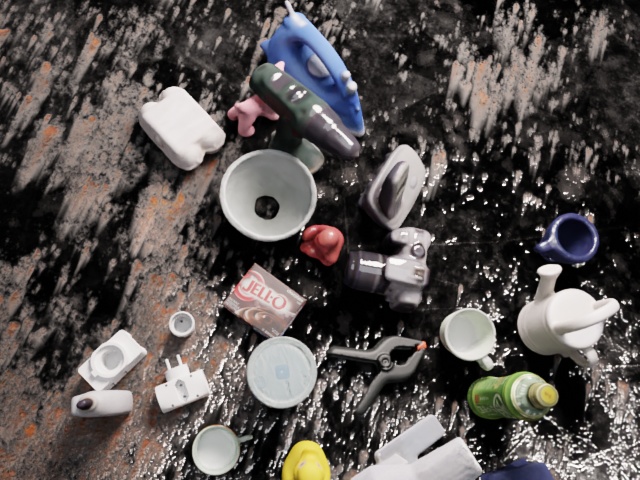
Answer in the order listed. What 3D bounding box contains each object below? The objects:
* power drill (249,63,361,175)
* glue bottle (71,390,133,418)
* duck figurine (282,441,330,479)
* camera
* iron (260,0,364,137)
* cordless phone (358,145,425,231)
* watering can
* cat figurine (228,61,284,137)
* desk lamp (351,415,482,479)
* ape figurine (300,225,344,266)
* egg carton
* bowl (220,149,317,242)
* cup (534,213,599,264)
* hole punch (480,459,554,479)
[{"bbox_3d":[-0.029,-0.186,0.978,0.076,0.208,0.229,-43,83,-16],"label":"power drill"},{"bbox_3d":[-0.326,0.240,0.834,0.078,0.173,0.037,-6,75,-9],"label":"glue bottle"},{"bbox_3d":[-0.019,0.368,0.884,0.077,0.086,0.104,6,73,-6],"label":"duck figurine"},{"bbox_3d":[0.115,0.043,0.988,0.137,0.100,0.143,11,73,-4],"label":"camera"},{"bbox_3d":[0.006,-0.315,1.055,0.119,0.141,0.258,-40,82,-16],"label":"iron"},{"bbox_3d":[0.141,-0.108,0.991,0.094,0.185,0.148,28,72,1],"label":"cordless phone"},{"bbox_3d":[0.412,0.127,0.954,0.173,0.194,0.101,44,74,6],"label":"watering can"},{"bbox_3d":[-0.106,-0.262,1.037,0.128,0.117,0.067,-37,81,-15],"label":"cat figurine"},{"bbox_3d":[0.139,0.351,0.843,0.203,0.213,0.118,-31,80,-15],"label":"desk lamp"},{"bbox_3d":[0.009,0.004,0.990,0.076,0.092,0.078,-20,77,-12],"label":"ape figurine"},{"bbox_3d":[-0.249,-0.200,1.026,0.107,0.069,0.150,-42,83,-16],"label":"egg carton"},{"bbox_3d":[-0.091,-0.070,1.007,0.167,0.074,0.167,2,74,-7],"label":"bowl"},{"bbox_3d":[0.430,0.011,1.042,0.118,0.095,0.091,-16,77,-12],"label":"cup"},{"bbox_3d":[0.324,0.417,0.913,0.101,0.091,0.108,-17,77,-12],"label":"hole punch"}]
